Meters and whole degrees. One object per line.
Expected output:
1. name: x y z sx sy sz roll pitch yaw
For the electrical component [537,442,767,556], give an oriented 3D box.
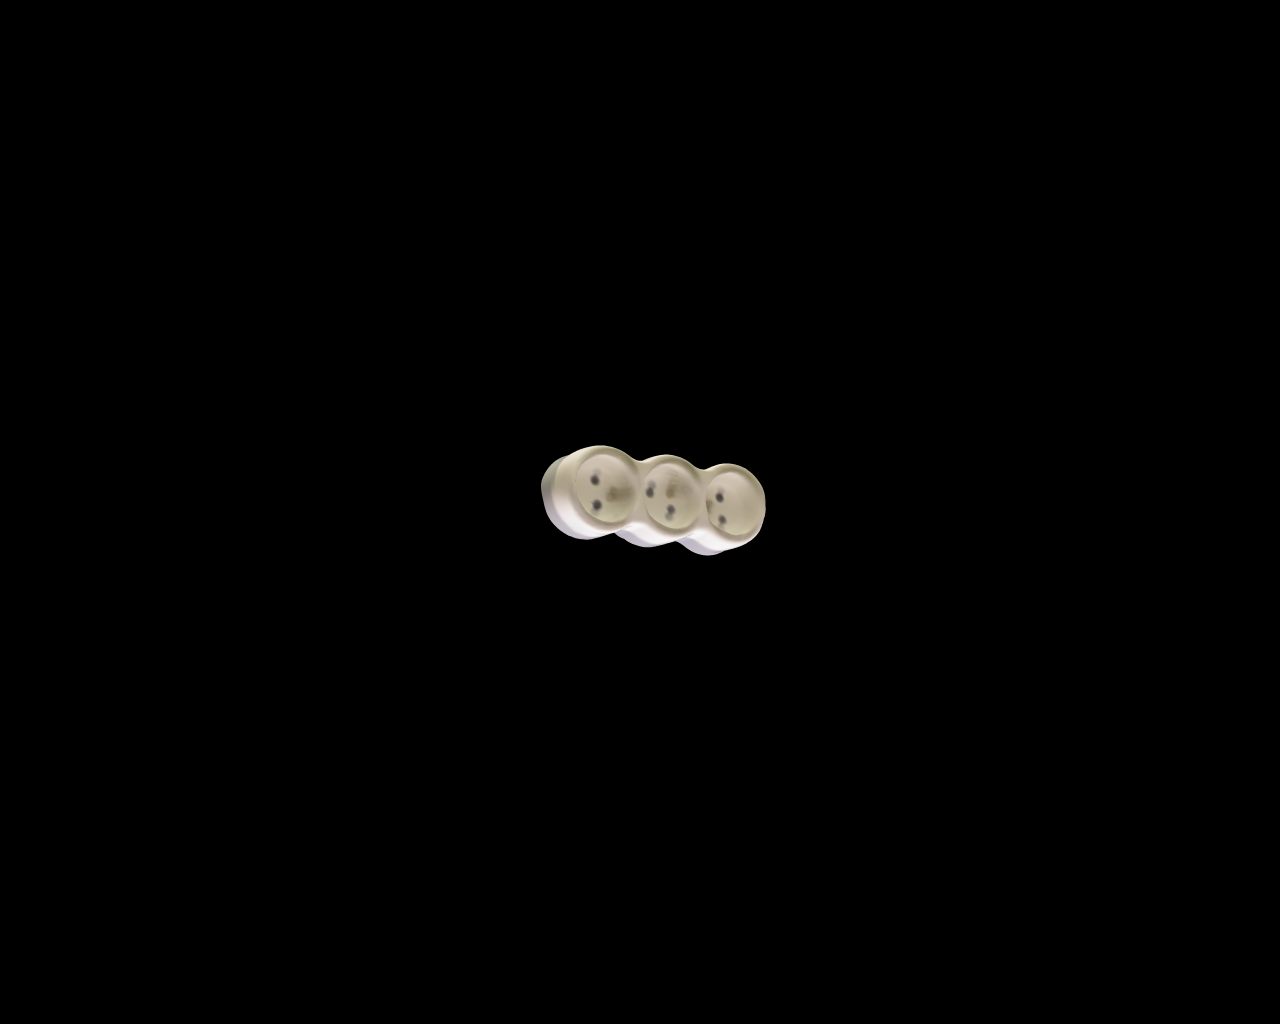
1. electrical component: 0.001 -0.003 0.650 0.138 0.052 0.073 7 -14 -30
